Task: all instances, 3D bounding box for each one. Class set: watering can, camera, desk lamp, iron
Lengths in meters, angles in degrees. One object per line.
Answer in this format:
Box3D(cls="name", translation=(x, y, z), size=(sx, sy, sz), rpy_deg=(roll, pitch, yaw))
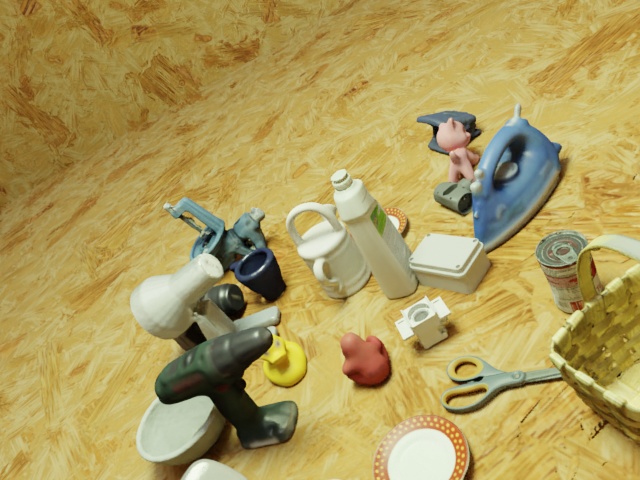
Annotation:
Box3D(cls="watering can", translation=(0.008, 0.005, 1.060), size=(0.101, 0.194, 0.172), rpy_deg=(-30, 32, 5))
Box3D(cls="camera", translation=(-0.237, 0.139, 1.186), size=(0.136, 0.101, 0.143), rpy_deg=(-16, 35, 26))
Box3D(cls="desk lamp", translation=(-0.214, 0.128, 1.072), size=(0.203, 0.214, 0.118), rpy_deg=(-24, 33, 15))
Box3D(cls="iron", translation=(0.316, -0.112, 0.992), size=(0.118, 0.142, 0.259), rpy_deg=(8, 50, 47))

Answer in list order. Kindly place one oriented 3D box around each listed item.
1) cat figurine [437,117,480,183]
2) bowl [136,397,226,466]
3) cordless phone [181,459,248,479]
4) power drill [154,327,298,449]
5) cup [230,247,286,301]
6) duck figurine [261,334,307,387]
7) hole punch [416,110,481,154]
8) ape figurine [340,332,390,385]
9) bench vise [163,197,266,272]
Box3D(cls="cat figurine", translation=(0.272, -0.188, 1.156), size=(0.067, 0.118, 0.128), rpy_deg=(-17, 35, 25))
Box3D(cls="bowl", translation=(-0.218, 0.311, 0.960), size=(0.167, 0.075, 0.167), rpy_deg=(-23, 33, 16))
Box3D(cls="cordless phone", translation=(-0.185, 0.353, 0.768), size=(0.094, 0.185, 0.148), rpy_deg=(-11, 38, 32))
Box3D(cls="power drill", translation=(-0.124, 0.225, 0.866), size=(0.229, 0.209, 0.075), rpy_deg=(-19, 34, 22))
Box3D(cls="cup", translation=(-0.124, 0.078, 1.174), size=(0.117, 0.095, 0.092), rpy_deg=(-5, 41, 37))
Box3D(cls="duck figurine", translation=(-0.076, 0.193, 0.983), size=(0.077, 0.086, 0.104), rpy_deg=(-38, 32, -7))
Box3D(cls="hole punch", translation=(0.282, -0.256, 1.266), size=(0.101, 0.091, 0.108), rpy_deg=(-40, 32, -11))
Box3D(cls="ape figurine", translation=(0.062, 0.175, 0.877), size=(0.078, 0.092, 0.076), rpy_deg=(-36, 32, -4))
Box3D(cls="bench vise", translation=(-0.238, -0.033, 1.308), size=(0.207, 0.220, 0.121), rpy_deg=(-39, 32, -9))
